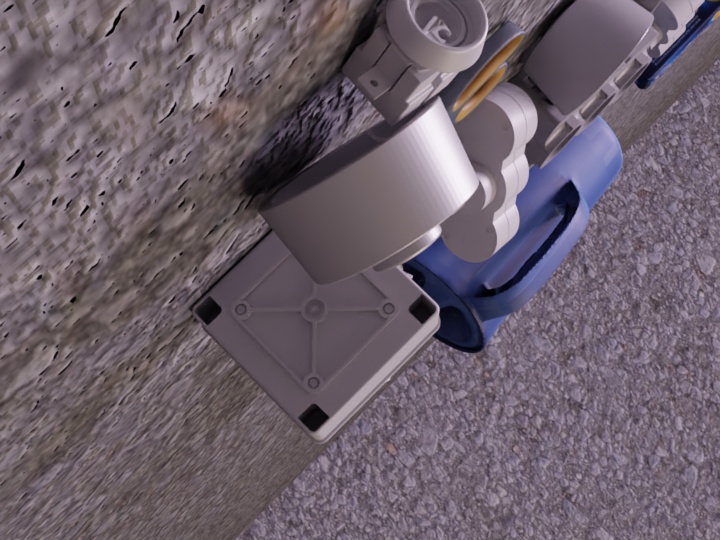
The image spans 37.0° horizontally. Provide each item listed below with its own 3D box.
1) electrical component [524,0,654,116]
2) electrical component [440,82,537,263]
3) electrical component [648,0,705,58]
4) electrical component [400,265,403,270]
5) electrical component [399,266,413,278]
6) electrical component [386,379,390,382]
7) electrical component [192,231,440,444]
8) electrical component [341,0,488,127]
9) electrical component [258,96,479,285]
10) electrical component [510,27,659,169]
[{"bbox_3d":[0.176,-0.169,0.826,0.099,0.064,0.099,-44,171,-8],"label":"electrical component"},{"bbox_3d":[0.087,-0.065,0.803,0.074,0.052,0.138,-38,143,-44],"label":"electrical component"},{"bbox_3d":[0.283,-0.240,1.051,0.073,0.052,0.138,-45,172,-1],"label":"electrical component"},{"bbox_3d":[0.000,0.000,0.859,0.062,0.043,0.043,-32,172,0],"label":"electrical component"},{"bbox_3d":[0.004,0.003,0.808,0.042,0.081,0.063,-31,141,-61],"label":"electrical component"},{"bbox_3d":[-0.016,0.074,1.061,0.076,0.083,0.047,-8,178,10],"label":"electrical component"},{"bbox_3d":[-0.025,0.029,0.649,0.109,0.109,0.056,-44,169,-7],"label":"electrical component"},{"bbox_3d":[0.028,-0.103,0.495,0.066,0.048,0.055,-40,178,-32],"label":"electrical component"},{"bbox_3d":[0.009,-0.034,0.548,0.108,0.060,0.108,-31,-169,7],"label":"electrical component"},{"bbox_3d":[0.182,-0.156,0.929,0.150,0.062,0.089,-41,171,-25],"label":"electrical component"}]
